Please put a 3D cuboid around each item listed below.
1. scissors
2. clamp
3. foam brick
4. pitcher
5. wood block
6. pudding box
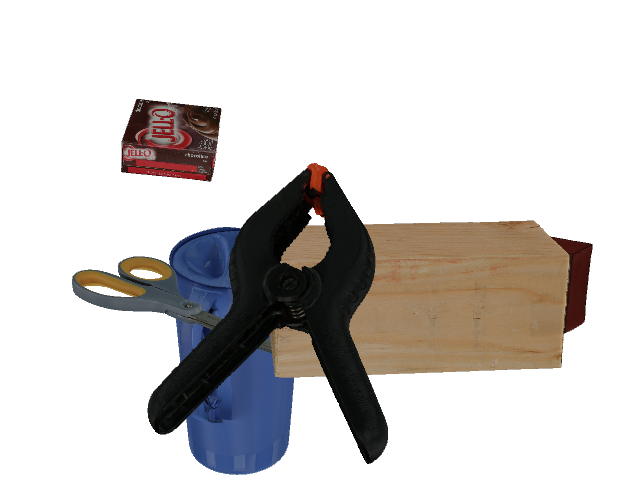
[{"bbox_3d":[-0.107,0.050,0.884,0.202,0.016,0.096,13,25,15],"label":"scissors"},{"bbox_3d":[-0.006,0.038,0.558,0.120,0.171,0.039,16,-28,10],"label":"clamp"},{"bbox_3d":[0.215,0.040,0.985,0.053,0.078,0.051,11,17,32],"label":"foam brick"},{"bbox_3d":[-0.089,0.121,1.091,0.149,0.243,0.145,-11,29,-24],"label":"pitcher"},{"bbox_3d":[0.066,0.041,0.786,0.206,0.090,0.091,-1,17,-5],"label":"wood block"},{"bbox_3d":[-0.148,-0.101,1.068,0.090,0.039,0.113,6,27,-5],"label":"pudding box"}]
